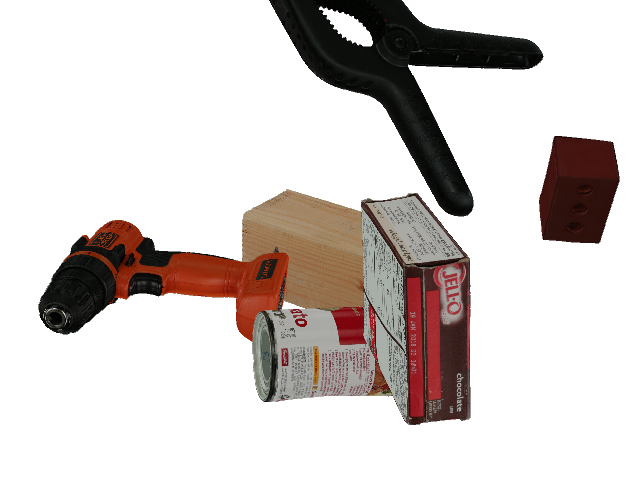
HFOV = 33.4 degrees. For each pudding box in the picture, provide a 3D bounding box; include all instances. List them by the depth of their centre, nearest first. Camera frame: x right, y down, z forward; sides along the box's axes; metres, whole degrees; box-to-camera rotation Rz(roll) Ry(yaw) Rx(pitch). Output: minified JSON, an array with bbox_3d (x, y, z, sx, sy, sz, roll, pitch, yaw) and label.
[{"bbox_3d":[0.050,0.033,0.577,0.039,0.090,0.113,-5,20,-9],"label":"pudding box"}]

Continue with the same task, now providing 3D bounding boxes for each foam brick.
[{"bbox_3d":[0.223,-0.044,0.926,0.053,0.078,0.051,4,45,3],"label":"foam brick"}]

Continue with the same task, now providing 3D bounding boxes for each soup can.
[{"bbox_3d":[0.006,0.083,0.782,0.102,0.068,0.069,-1,0,-15],"label":"soup can"}]

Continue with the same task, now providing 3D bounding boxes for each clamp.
[{"bbox_3d":[0.050,-0.120,0.747,0.210,0.164,0.036,27,-30,-10],"label":"clamp"}]

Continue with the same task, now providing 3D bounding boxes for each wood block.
[{"bbox_3d":[0.025,0.025,1.128,0.206,0.091,0.090,18,31,29],"label":"wood block"}]

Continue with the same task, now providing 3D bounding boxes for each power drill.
[{"bbox_3d":[-0.126,0.039,0.898,0.187,0.057,0.184,11,22,3],"label":"power drill"}]
